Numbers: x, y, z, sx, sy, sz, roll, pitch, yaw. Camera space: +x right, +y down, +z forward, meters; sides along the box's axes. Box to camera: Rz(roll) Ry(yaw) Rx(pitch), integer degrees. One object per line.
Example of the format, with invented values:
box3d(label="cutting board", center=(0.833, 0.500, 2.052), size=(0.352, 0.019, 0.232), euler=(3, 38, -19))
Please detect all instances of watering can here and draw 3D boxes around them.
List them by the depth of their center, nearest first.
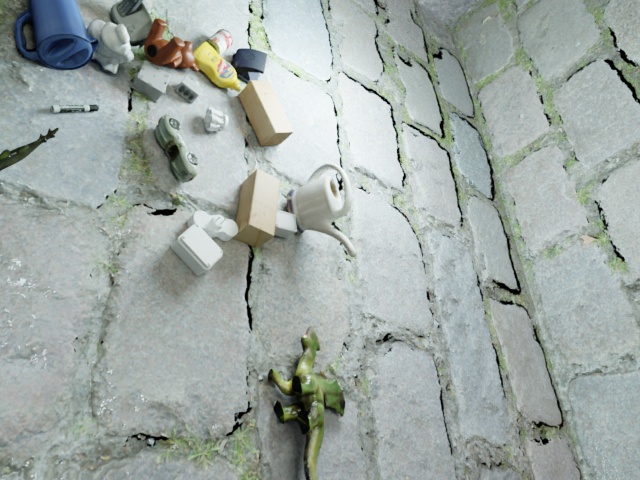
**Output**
box3d(label="watering can", center=(0.005, -0.081, 1.615), size=(0.222, 0.355, 0.103), euler=(-21, -32, 25))

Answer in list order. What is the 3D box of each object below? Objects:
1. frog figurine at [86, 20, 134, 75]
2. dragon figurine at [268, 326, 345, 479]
box3d(label="frog figurine", center=(-0.572, -0.549, 1.414), size=(0.157, 0.136, 0.125), euler=(-34, 15, 39))
box3d(label="dragon figurine", center=(-0.001, 0.434, 1.358), size=(0.121, 0.416, 0.242), euler=(-29, -23, 34))
